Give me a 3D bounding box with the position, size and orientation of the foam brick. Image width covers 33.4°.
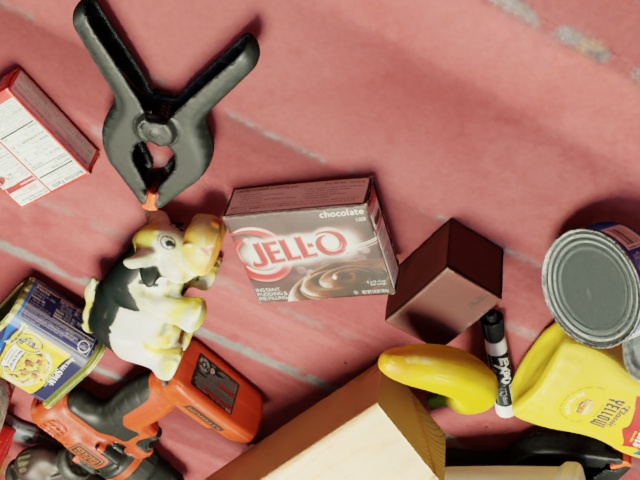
[{"bbox_3d":[0.093,0.034,0.796,0.053,0.051,0.078,30,132,-18],"label":"foam brick"}]

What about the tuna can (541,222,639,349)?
[{"bbox_3d":[0.199,0.031,0.749,0.033,0.086,0.086,-14,147,-36],"label":"tuna can"}]

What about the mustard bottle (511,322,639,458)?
[{"bbox_3d":[0.257,0.131,0.850,0.191,0.058,0.096,20,127,-8],"label":"mustard bottle"}]

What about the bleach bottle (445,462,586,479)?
[{"bbox_3d":[0.106,0.237,0.937,0.251,0.068,0.102,-1,129,24],"label":"bleach bottle"}]

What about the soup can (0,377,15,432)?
[{"bbox_3d":[-0.308,0.145,0.937,0.068,0.102,0.068,-1,123,-1],"label":"soup can"}]

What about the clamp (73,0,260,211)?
[{"bbox_3d":[-0.099,-0.086,0.728,0.120,0.039,0.171,11,140,9],"label":"clamp"}]

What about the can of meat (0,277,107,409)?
[{"bbox_3d":[-0.239,0.087,0.909,0.084,0.057,0.102,35,130,-19],"label":"can of meat"}]

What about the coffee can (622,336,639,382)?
[{"bbox_3d":[0.303,0.073,0.754,0.140,0.102,0.103,19,134,-7],"label":"coffee can"}]

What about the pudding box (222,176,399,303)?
[{"bbox_3d":[-0.005,0.001,0.792,0.114,0.039,0.090,-6,131,17],"label":"pudding box"}]

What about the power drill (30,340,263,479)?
[{"bbox_3d":[-0.144,0.173,0.971,0.188,0.057,0.184,-27,124,31],"label":"power drill"}]

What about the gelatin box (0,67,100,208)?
[{"bbox_3d":[-0.216,-0.072,0.771,0.073,0.030,0.089,-23,125,27],"label":"gelatin box"}]

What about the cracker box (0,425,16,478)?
[{"bbox_3d":[-0.399,0.227,1.048,0.164,0.072,0.214,22,141,-9],"label":"cracker box"}]

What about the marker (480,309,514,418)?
[{"bbox_3d":[0.146,0.101,0.871,0.020,0.020,0.121,-4,132,15],"label":"marker"}]

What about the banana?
[{"bbox_3d":[0.101,0.112,0.830,0.070,0.037,0.197,-19,156,11],"label":"banana"}]

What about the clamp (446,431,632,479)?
[{"bbox_3d":[0.176,0.209,0.955,0.164,0.036,0.210,38,133,-24],"label":"clamp"}]

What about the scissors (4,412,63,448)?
[{"bbox_3d":[-0.289,0.175,1.031,0.201,0.016,0.096,11,135,0],"label":"scissors"}]

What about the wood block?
[{"bbox_3d":[-0.004,0.204,0.897,0.206,0.090,0.090,-36,99,16],"label":"wood block"}]
